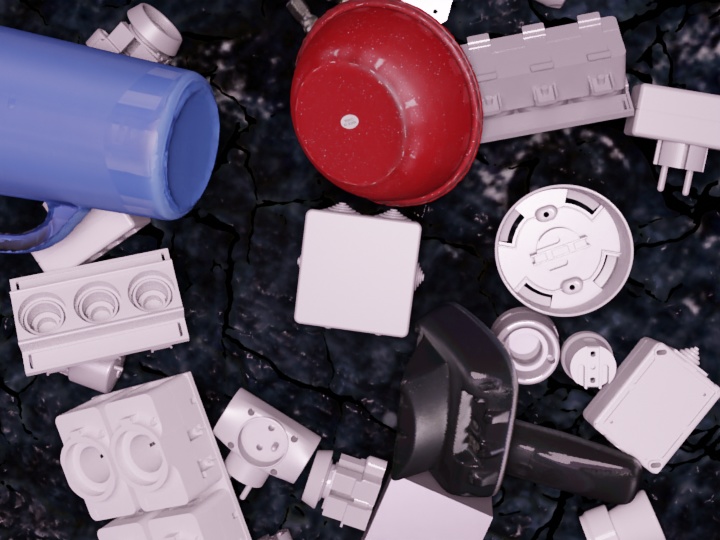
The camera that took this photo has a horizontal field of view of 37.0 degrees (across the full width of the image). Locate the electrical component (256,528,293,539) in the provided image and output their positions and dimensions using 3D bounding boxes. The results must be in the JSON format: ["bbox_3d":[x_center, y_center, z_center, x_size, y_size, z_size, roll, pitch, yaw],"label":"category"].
[{"bbox_3d":[-0.066,0.240,0.879,0.040,0.040,0.046,-22,88,8],"label":"electrical component"}]

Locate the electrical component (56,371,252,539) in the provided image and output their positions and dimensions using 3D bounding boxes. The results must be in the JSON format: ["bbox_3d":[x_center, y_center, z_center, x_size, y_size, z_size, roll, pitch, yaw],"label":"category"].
[{"bbox_3d":[-0.160,0.187,0.852,0.105,0.060,0.186,-17,95,30],"label":"electrical component"}]

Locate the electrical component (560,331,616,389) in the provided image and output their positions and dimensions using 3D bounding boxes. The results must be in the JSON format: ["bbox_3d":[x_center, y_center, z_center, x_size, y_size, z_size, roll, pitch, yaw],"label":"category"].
[{"bbox_3d":[0.177,0.070,0.829,0.040,0.046,0.040,1,97,5],"label":"electrical component"}]

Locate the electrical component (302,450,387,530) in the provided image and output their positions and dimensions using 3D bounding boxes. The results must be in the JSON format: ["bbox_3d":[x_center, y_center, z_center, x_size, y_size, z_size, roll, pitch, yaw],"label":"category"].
[{"bbox_3d":[-0.014,0.172,0.860,0.055,0.048,0.066,18,111,1],"label":"electrical component"}]

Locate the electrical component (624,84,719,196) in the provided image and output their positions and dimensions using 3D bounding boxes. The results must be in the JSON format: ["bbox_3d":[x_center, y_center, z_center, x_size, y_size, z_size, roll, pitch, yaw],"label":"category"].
[{"bbox_3d":[0.241,-0.094,0.802,0.083,0.047,0.075,10,98,4],"label":"electrical component"}]

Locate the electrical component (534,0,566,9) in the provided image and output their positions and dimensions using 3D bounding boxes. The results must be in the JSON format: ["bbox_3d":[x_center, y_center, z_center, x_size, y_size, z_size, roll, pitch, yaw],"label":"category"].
[{"bbox_3d":[0.130,-0.224,0.798,0.062,0.043,0.043,26,99,3],"label":"electrical component"}]

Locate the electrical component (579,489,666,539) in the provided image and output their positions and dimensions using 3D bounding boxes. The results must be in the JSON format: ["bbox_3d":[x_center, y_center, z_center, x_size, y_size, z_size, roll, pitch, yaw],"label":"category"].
[{"bbox_3d":[0.206,0.203,0.843,0.055,0.045,0.045,-23,94,8],"label":"electrical component"}]

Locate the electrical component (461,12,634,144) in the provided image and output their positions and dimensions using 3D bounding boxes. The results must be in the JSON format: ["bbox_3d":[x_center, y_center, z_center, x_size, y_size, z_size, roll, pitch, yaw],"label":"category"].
[{"bbox_3d":[0.132,-0.142,0.792,0.121,0.063,0.078,-10,55,7],"label":"electrical component"}]

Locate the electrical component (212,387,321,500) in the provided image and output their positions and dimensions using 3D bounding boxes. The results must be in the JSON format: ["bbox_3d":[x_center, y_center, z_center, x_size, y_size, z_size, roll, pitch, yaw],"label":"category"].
[{"bbox_3d":[-0.084,0.148,0.866,0.077,0.044,0.079,32,99,1],"label":"electrical component"}]

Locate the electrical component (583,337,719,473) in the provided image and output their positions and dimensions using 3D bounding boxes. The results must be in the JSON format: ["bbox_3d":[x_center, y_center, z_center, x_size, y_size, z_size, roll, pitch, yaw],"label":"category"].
[{"bbox_3d":[0.225,0.096,0.823,0.062,0.061,0.096,38,92,0],"label":"electrical component"}]

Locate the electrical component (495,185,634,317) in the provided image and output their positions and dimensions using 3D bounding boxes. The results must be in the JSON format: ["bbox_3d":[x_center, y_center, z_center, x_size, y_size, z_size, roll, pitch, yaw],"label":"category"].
[{"bbox_3d":[0.151,-0.016,0.811,0.099,0.064,0.099,1,97,6],"label":"electrical component"}]

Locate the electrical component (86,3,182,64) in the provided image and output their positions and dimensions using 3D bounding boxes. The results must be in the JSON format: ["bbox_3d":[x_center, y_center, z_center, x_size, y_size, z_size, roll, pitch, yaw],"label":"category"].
[{"bbox_3d":[-0.172,-0.172,0.835,0.055,0.048,0.066,-43,92,16],"label":"electrical component"}]

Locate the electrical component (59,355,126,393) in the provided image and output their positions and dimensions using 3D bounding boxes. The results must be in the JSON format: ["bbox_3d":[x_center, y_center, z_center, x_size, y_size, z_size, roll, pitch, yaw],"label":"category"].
[{"bbox_3d":[-0.227,0.071,0.872,0.078,0.040,0.040,19,99,3],"label":"electrical component"}]

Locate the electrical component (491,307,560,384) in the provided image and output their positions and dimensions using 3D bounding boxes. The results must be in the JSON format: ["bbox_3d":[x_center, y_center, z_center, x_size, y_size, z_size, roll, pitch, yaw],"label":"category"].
[{"bbox_3d":[0.128,0.059,0.832,0.055,0.047,0.055,1,97,6],"label":"electrical component"}]

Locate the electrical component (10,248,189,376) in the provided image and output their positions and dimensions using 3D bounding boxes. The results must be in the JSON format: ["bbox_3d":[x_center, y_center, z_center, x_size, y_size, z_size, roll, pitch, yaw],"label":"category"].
[{"bbox_3d":[-0.201,0.036,0.833,0.121,0.063,0.078,-12,66,-13],"label":"electrical component"}]

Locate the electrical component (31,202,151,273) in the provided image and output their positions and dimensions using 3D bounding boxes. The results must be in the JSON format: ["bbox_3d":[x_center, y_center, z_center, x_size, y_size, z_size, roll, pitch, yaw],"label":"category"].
[{"bbox_3d":[-0.226,-0.046,0.854,0.083,0.047,0.075,-33,93,9],"label":"electrical component"}]

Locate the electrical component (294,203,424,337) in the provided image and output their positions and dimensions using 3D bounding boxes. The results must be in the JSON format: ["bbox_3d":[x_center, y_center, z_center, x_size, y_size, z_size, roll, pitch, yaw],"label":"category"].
[{"bbox_3d":[0.000,0.000,0.836,0.100,0.048,0.099,8,98,5],"label":"electrical component"}]
